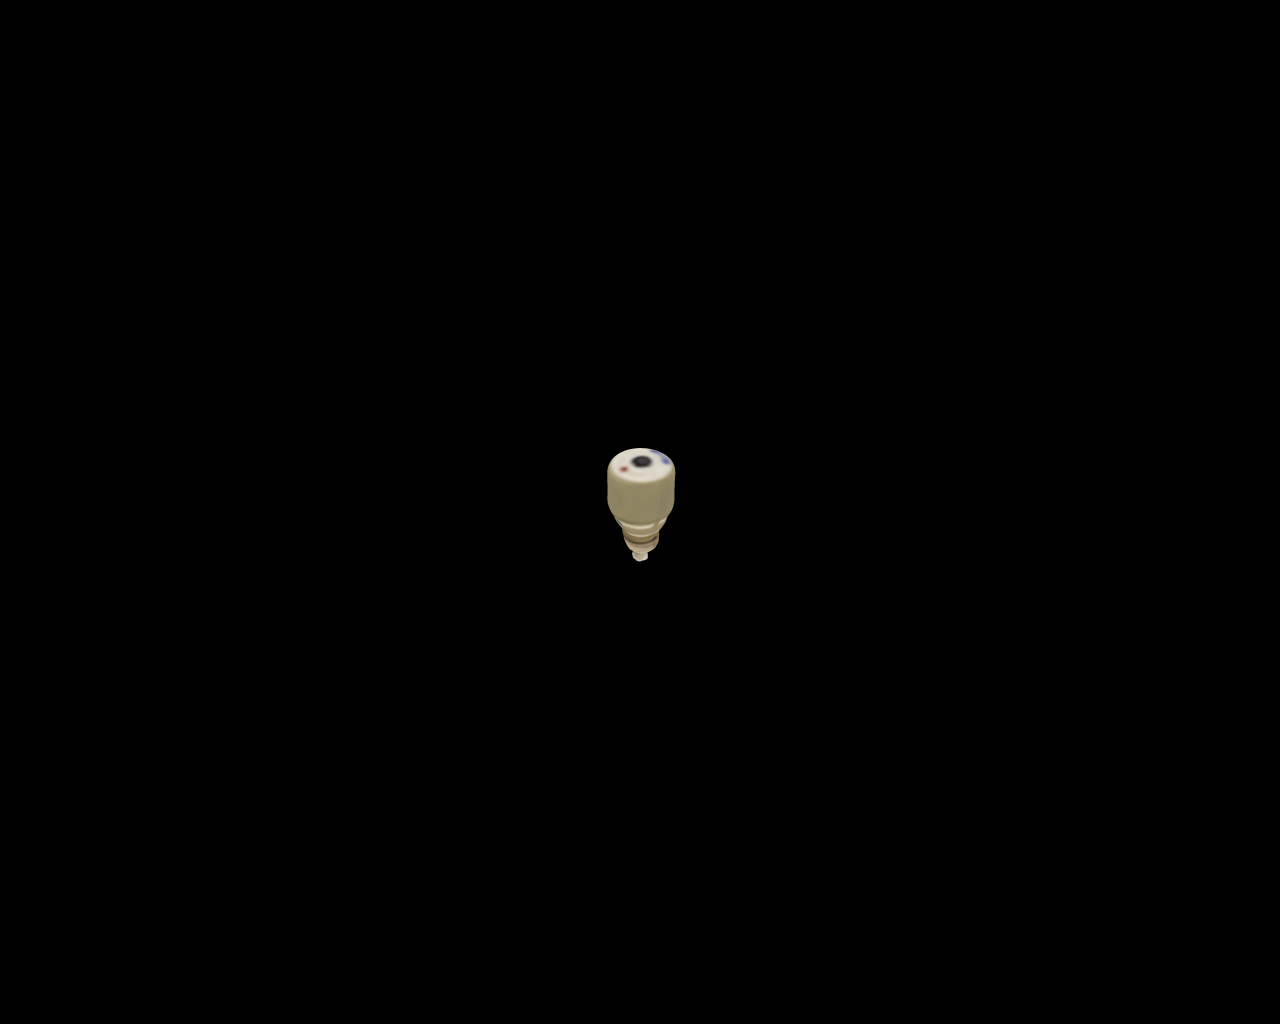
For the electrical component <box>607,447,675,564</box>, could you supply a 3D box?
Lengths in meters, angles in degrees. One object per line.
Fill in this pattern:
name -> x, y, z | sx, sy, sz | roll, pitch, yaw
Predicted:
electrical component -> 0.001, -0.003, 0.650 | 0.040, 0.078, 0.040 | 0, 37, 0
